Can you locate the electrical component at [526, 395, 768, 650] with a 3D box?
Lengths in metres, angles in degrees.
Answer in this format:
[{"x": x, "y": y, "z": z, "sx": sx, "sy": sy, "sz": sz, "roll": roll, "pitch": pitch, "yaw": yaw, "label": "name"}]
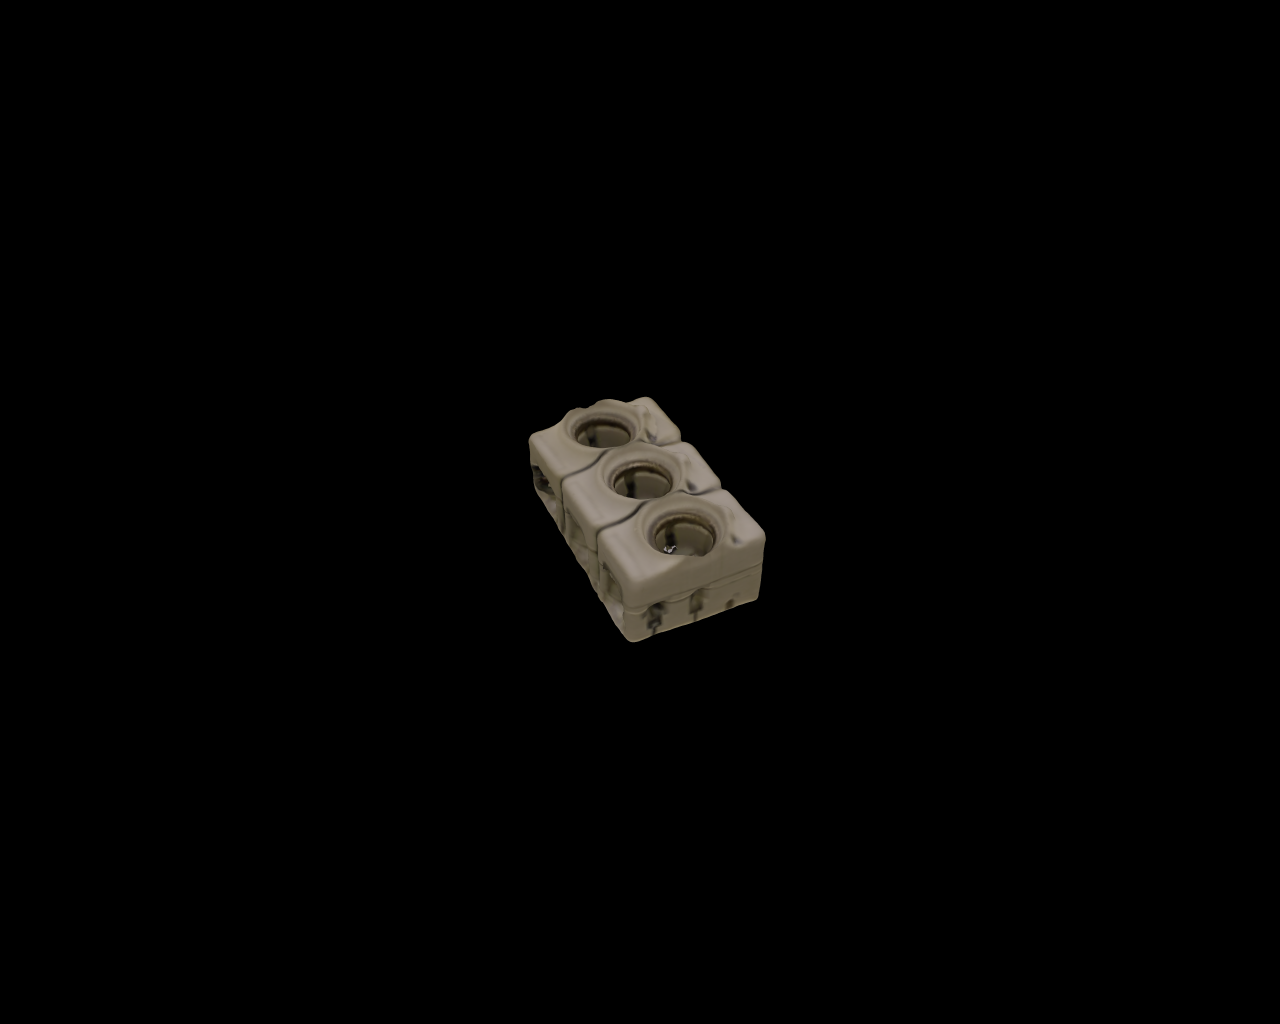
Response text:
[{"x": 0.001, "y": -0.003, "z": 0.650, "sx": 0.090, "sy": 0.061, "sz": 0.150, "roll": -19, "pitch": 46, "yaw": -19, "label": "electrical component"}]
